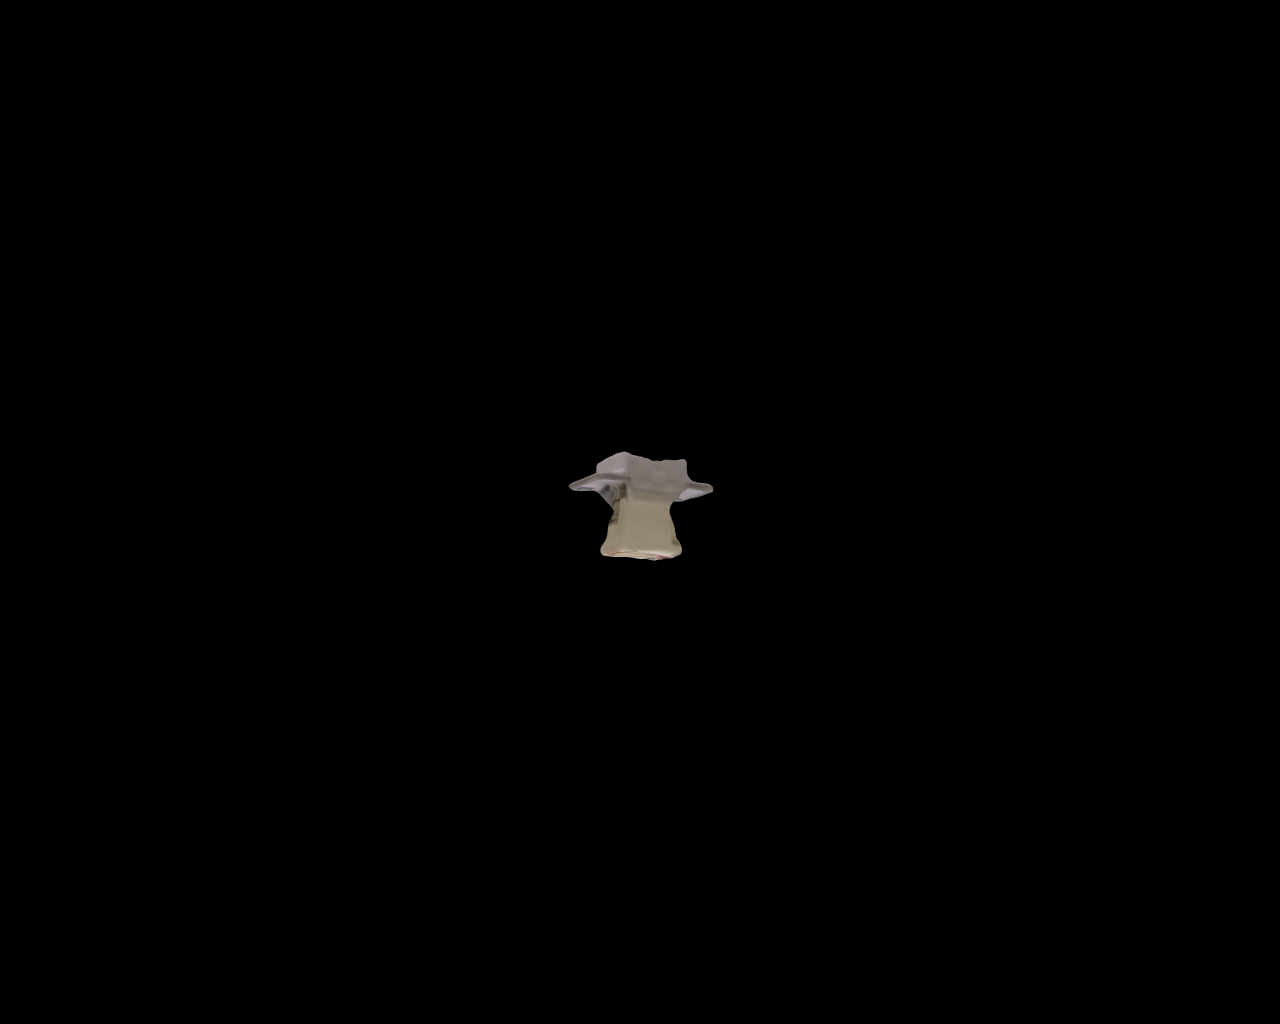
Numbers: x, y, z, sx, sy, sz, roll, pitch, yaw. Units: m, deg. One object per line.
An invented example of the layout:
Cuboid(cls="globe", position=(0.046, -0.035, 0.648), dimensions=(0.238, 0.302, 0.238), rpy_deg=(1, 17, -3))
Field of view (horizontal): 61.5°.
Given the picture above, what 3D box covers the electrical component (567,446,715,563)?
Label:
Cuboid(cls="electrical component", position=(0.001, -0.003, 0.650), dimensions=(0.081, 0.063, 0.042), rpy_deg=(5, -11, -28))
